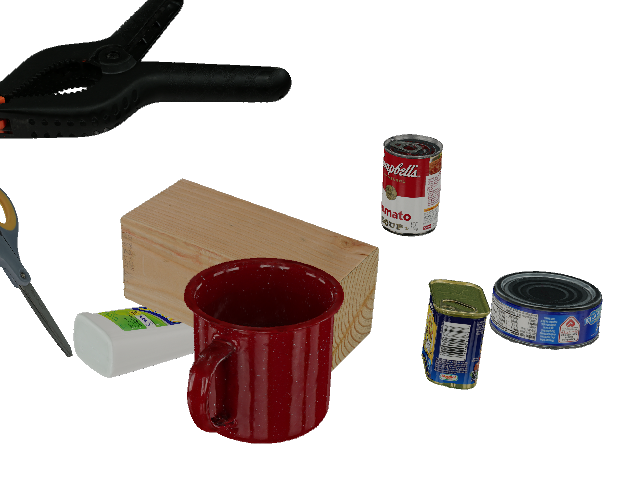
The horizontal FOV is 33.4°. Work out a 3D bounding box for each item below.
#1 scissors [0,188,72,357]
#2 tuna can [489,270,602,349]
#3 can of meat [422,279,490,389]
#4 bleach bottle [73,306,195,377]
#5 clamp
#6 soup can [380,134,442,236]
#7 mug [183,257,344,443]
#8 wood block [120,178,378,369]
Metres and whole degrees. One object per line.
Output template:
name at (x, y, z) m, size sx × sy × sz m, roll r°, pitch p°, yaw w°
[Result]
scissors at (-0.307, 0.021, 1.098) m, size 0.016 × 0.201 × 0.096 m, roll -26°, pitch 26°, yaw 25°
tuna can at (0.177, 0.053, 0.839) m, size 0.086 × 0.034 × 0.086 m, roll 2°, pitch 18°, yaw -1°
can of meat at (0.138, 0.096, 1.102) m, size 0.057 × 0.084 × 0.102 m, roll 6°, pitch 15°, yaw 0°
bleach bottle at (-0.196, 0.117, 1.432) m, size 0.250 × 0.068 × 0.103 m, roll -11°, pitch 26°, yaw -40°
clamp at (-0.137, -0.115, 0.762) m, size 0.209 × 0.036 × 0.165 m, roll -31°, pitch 50°, yaw -31°
soup can at (0.105, -0.064, 1.242) m, size 0.068 × 0.102 × 0.068 m, roll 1°, pitch 27°, yaw -1°
mug at (-0.039, 0.070, 0.625) m, size 0.093 × 0.081 × 0.117 m, roll 13°, pitch 27°, yaw 23°
wood block at (-0.063, 0.030, 0.923) m, size 0.206 × 0.090 × 0.090 m, roll 20°, pitch 35°, yaw 25°
